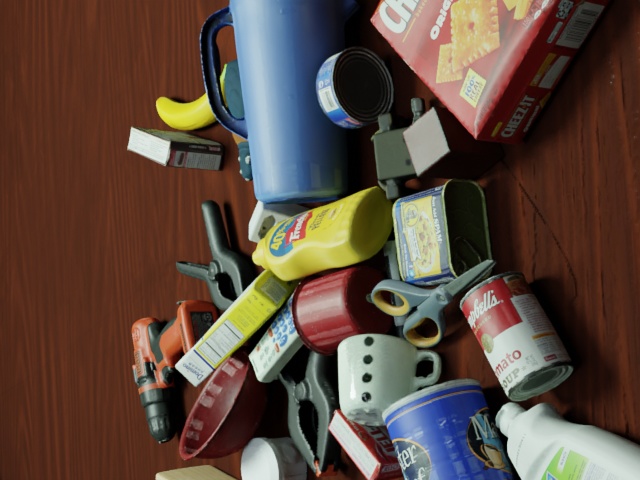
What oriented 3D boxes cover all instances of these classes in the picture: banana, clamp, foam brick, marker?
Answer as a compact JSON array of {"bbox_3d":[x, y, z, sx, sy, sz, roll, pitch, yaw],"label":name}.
[{"bbox_3d":[-0.175,-0.186,1.485,0.198,0.037,0.069,-12,62,50],"label":"banana"},{"bbox_3d":[-0.130,0.029,1.419,0.172,0.039,0.120,39,125,38],"label":"clamp"},{"bbox_3d":[0.131,-0.094,1.051,0.053,0.078,0.051,-39,59,44],"label":"foam brick"},{"bbox_3d":[-0.017,0.179,1.273,0.165,0.036,0.210,-29,63,50],"label":"clamp"},{"bbox_3d":[0.085,0.061,1.155,0.020,0.020,0.121,-20,74,50],"label":"marker"}]

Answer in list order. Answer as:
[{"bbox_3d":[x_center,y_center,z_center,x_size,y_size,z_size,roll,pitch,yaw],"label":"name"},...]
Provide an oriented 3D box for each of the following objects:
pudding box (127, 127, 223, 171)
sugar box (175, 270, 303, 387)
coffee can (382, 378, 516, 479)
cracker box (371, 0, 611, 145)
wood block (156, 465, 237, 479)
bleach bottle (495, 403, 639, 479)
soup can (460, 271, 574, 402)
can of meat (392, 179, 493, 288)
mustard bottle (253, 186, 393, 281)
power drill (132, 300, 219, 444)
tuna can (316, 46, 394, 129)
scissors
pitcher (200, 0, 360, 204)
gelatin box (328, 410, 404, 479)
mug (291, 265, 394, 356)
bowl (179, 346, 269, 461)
[{"bbox_3d":[-0.199,-0.126,1.467,0.114,0.089,0.039,21,105,50],"label":"pudding box"},{"bbox_3d":[-0.098,0.101,1.312,0.048,0.093,0.176,42,123,1],"label":"sugar box"},{"bbox_3d":[0.130,0.218,1.027,0.103,0.102,0.140,-42,58,43],"label":"coffee can"},{"bbox_3d":[0.153,-0.220,1.028,0.214,0.071,0.164,55,130,38],"label":"cracker box"},{"bbox_3d":[-0.123,0.364,1.365,0.206,0.090,0.091,11,98,51],"label":"wood block"},{"bbox_3d":[0.246,0.205,0.913,0.251,0.067,0.103,35,116,49],"label":"bleach bottle"},{"bbox_3d":[0.182,0.090,0.990,0.069,0.068,0.102,-50,53,39],"label":"soup can"},{"bbox_3d":[0.122,-0.003,1.079,0.084,0.057,0.102,-16,78,53],"label":"can of meat"},{"bbox_3d":[-0.008,0.001,1.206,0.192,0.058,0.096,-18,33,44],"label":"mustard bottle"},{"bbox_3d":[-0.202,0.176,1.494,0.188,0.057,0.184,-34,63,47],"label":"power drill"},{"bbox_3d":[0.038,-0.165,1.165,0.034,0.085,0.086,-13,80,53],"label":"tuna can"},{"bbox_3d":[0.105,0.046,1.055,0.096,0.016,0.202,34,148,11],"label":"scissors"},{"bbox_3d":[-0.040,-0.165,1.227,0.149,0.144,0.243,-6,88,54],"label":"pitcher"},{"bbox_3d":[0.063,0.215,1.138,0.089,0.073,0.030,47,125,42],"label":"gelatin box"},{"bbox_3d":[0.034,0.086,1.174,0.082,0.093,0.117,-20,99,46],"label":"mug"},{"bbox_3d":[-0.112,0.216,1.346,0.162,0.055,0.162,-52,17,22],"label":"bowl"}]
